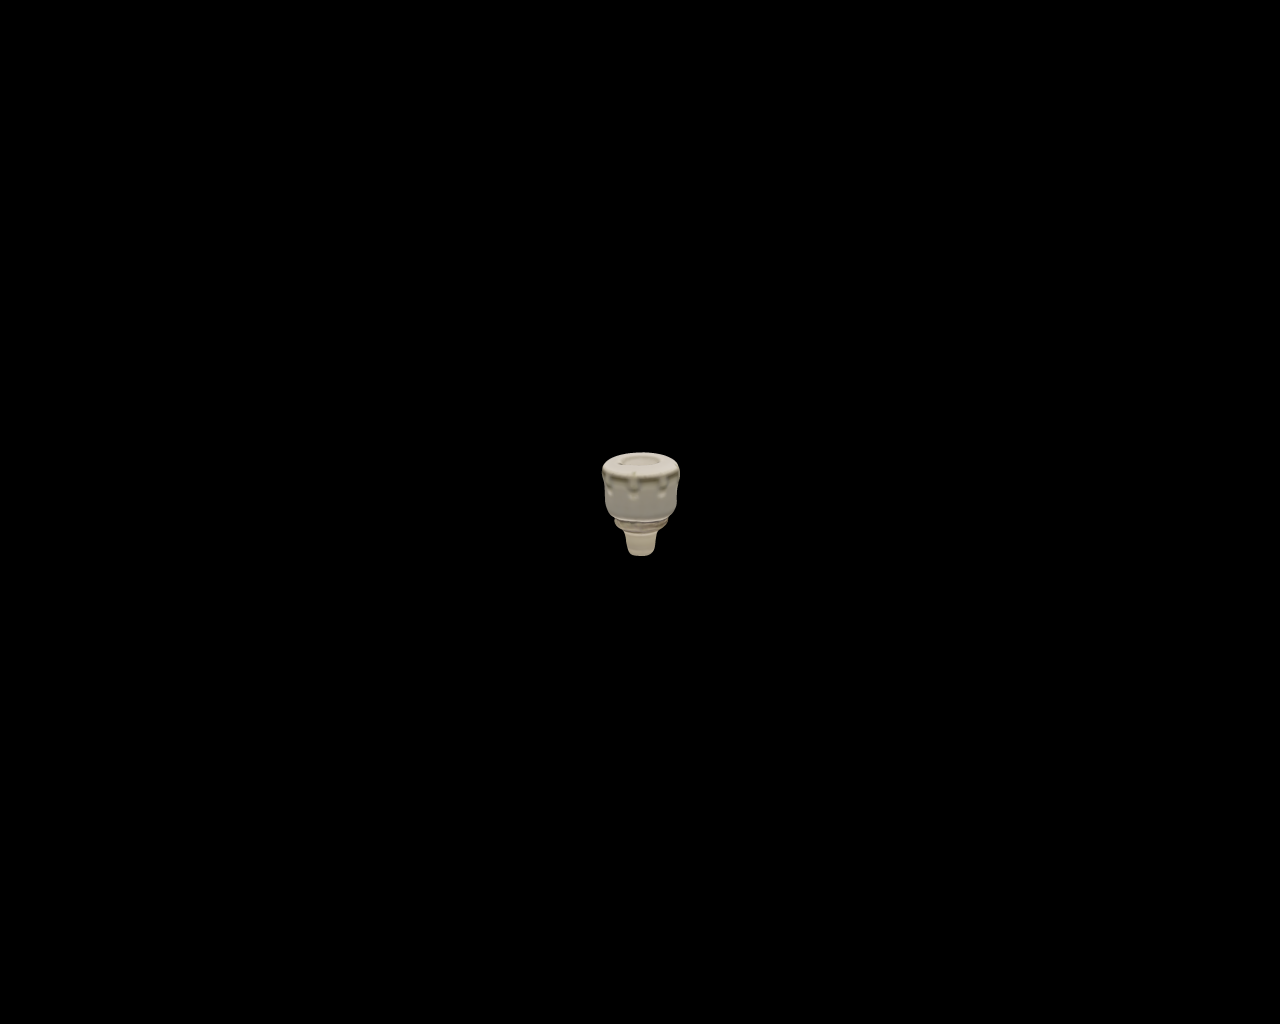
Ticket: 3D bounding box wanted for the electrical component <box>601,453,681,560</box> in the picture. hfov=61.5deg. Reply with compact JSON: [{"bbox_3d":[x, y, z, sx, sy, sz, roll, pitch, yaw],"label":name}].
[{"bbox_3d":[0.001,-0.003,0.650,0.048,0.062,0.048,0,18,0],"label":"electrical component"}]
